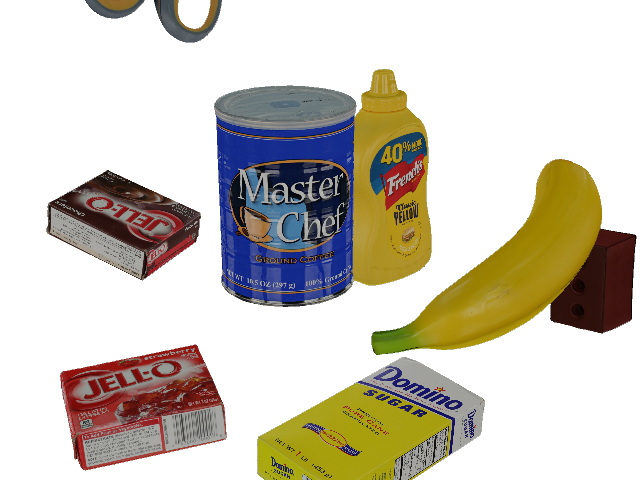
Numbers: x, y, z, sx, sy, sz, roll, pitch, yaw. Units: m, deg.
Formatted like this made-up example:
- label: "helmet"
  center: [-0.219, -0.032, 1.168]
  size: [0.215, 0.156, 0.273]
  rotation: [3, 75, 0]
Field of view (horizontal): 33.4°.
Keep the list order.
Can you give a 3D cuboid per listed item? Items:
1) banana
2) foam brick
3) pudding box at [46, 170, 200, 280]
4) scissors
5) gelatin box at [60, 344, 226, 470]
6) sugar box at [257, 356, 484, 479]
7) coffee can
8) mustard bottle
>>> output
- label: "banana"
  center: [0.106, 0.003, 0.557]
  size: [0.070, 0.037, 0.197]
  rotation: [14, 36, 37]
- label: "foam brick"
  center: [0.231, 0.033, 0.906]
  size: [0.053, 0.078, 0.051]
  rotation: [12, 22, 42]
- label: "pudding box"
  center: [-0.182, -0.016, 0.991]
  size: [0.114, 0.039, 0.089]
  rotation: [22, 32, 18]
- label: "scissors"
  center: [-0.116, -0.218, 0.675]
  size: [0.096, 0.202, 0.016]
  rotation: [-10, -11, -23]
- label: "gelatin box"
  center: [-0.108, 0.099, 0.646]
  size: [0.089, 0.030, 0.073]
  rotation: [-10, 25, -16]
- label: "sugar box"
  center: [0.044, 0.159, 0.872]
  size: [0.175, 0.048, 0.093]
  rotation: [-26, 38, -38]
- label: "coffee can"
  center: [-0.025, -0.035, 0.795]
  size: [0.103, 0.140, 0.103]
  rotation: [0, 22, 0]
- label: "mustard bottle"
  center: [0.060, -0.061, 0.981]
  size: [0.096, 0.192, 0.058]
  rotation: [-20, 26, -39]
